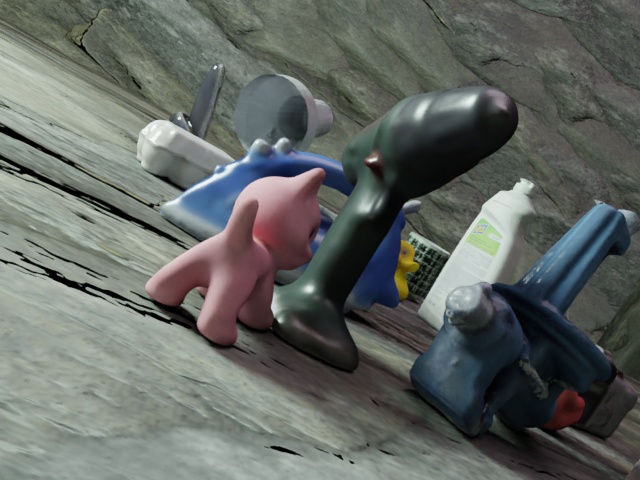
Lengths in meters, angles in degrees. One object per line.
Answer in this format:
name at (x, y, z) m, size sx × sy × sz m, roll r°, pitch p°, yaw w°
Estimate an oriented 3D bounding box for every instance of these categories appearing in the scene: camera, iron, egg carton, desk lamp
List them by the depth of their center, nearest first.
iron at (-0.016, -0.029, 0.596) m, size 0.259 × 0.141 × 0.118 m, roll 28°, pitch 6°, yaw -22°
camera at (0.318, 0.169, 0.748) m, size 0.144 × 0.101 × 0.136 m, roll 27°, pitch 7°, yaw -28°
egg carton at (-0.183, -0.110, 0.809) m, size 0.151 × 0.069 × 0.107 m, roll 26°, pitch 7°, yaw -31°
desk lamp at (-0.063, -0.133, 0.875) m, size 0.117 × 0.213 × 0.204 m, roll 32°, pitch 6°, yaw 15°

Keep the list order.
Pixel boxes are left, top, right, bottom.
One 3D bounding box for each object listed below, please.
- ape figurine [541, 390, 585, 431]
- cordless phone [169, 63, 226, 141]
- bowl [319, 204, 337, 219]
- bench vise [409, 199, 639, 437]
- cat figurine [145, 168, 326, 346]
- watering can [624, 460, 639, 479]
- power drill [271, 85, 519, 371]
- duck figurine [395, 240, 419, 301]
ape figurine at (0.246, 0.150, 0.607) m, size 0.077 × 0.092 × 0.076 m, roll 35°, pitch 8°, yaw 40°
cordless phone at (-0.198, -0.207, 0.975) m, size 0.094 × 0.185 × 0.147 m, roll 29°, pitch 6°, yaw -13°
bowl at (0.007, 0.003, 0.758) m, size 0.167 × 0.074 × 0.167 m, roll 30°, pitch 6°, yaw -3°
bench vise at (0.186, 0.059, 0.461) m, size 0.121 × 0.219 × 0.208 m, roll 33°, pitch 7°, yaw 27°
cat figurine at (-0.040, -0.003, 0.379) m, size 0.067 × 0.117 × 0.128 m, roll 31°, pitch 6°, yaw 10°
watering can at (0.366, 0.171, 0.512) m, size 0.101 × 0.194 × 0.173 m, roll 29°, pitch 6°, yaw -7°
power drill at (0.042, -0.015, 0.434) m, size 0.076 × 0.208 × 0.229 m, roll 28°, pitch 6°, yaw -14°
duck figurine at (0.116, 0.038, 0.929) m, size 0.078 × 0.086 × 0.104 m, roll 24°, pitch 8°, yaw -43°
